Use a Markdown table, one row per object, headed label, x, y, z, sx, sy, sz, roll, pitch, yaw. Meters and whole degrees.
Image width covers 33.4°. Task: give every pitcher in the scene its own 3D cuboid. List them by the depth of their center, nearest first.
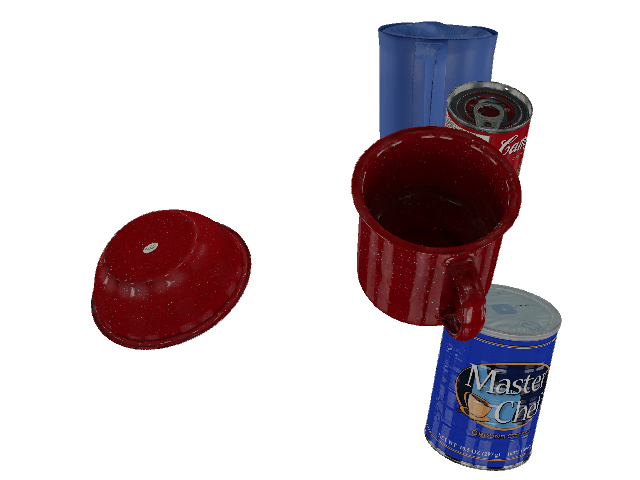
| label | x | y | z | sx | sy | sz | roll | pitch | yaw |
| --- | --- | --- | --- | --- | --- | --- | --- | --- | --- |
| pitcher | 0.125 | -0.124 | 1.218 | 0.149 | 0.243 | 0.145 | -11 | 22 | -31 |

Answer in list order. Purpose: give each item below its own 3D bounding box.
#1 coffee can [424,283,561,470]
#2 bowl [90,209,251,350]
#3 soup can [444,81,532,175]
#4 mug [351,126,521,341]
| label | x | y | z | sx | sy | sz | roll | pitch | yaw |
| --- | --- | --- | --- | --- | --- | --- | --- | --- | --- |
| coffee can | 0.157 | 0.124 | 0.982 | 0.103 | 0.140 | 0.103 | 6 | 22 | -3 |
| bowl | -0.149 | 0.023 | 0.997 | 0.162 | 0.162 | 0.055 | 0 | -42 | 21 |
| soup can | 0.131 | -0.069 | 0.872 | 0.068 | 0.102 | 0.068 | 2 | 41 | -2 |
| mug | 0.066 | 0.005 | 0.604 | 0.093 | 0.117 | 0.081 | -15 | -37 | -12 |
